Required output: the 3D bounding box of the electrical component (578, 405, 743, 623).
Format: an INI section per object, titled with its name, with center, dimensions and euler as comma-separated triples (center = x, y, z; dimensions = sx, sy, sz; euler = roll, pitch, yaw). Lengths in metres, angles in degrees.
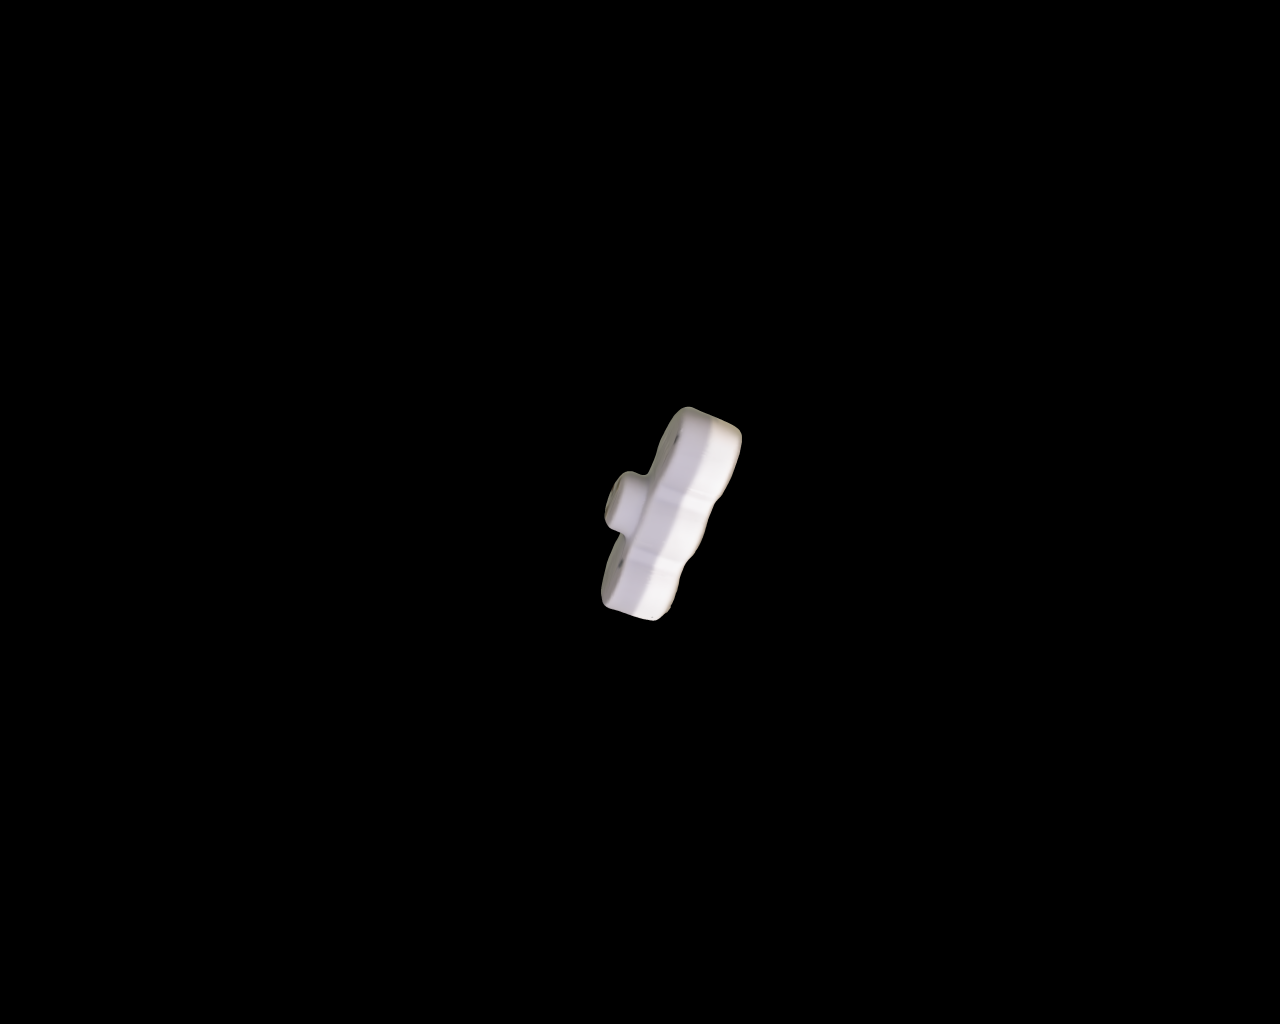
[electrical component]
center = 0.001, -0.003, 0.650
dimensions = 0.074, 0.138, 0.052
euler = 20, 24, -9
